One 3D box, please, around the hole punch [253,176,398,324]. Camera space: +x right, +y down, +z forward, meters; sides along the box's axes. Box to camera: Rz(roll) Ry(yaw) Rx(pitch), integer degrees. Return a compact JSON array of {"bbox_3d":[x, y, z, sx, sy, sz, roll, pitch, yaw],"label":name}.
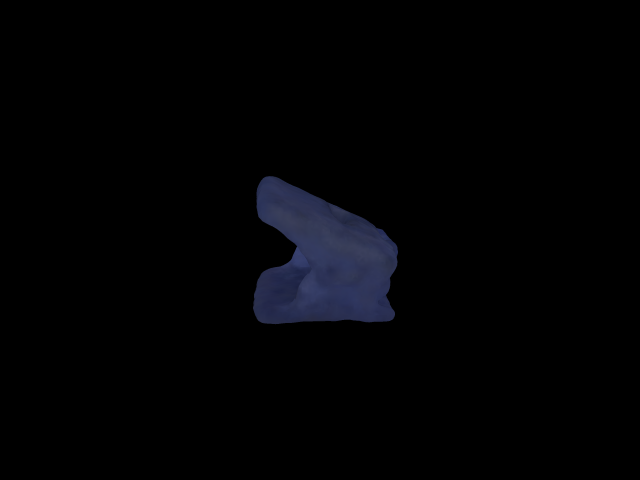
[{"bbox_3d":[0.004,0.001,0.400,0.101,0.091,0.108,-1,15,-4],"label":"hole punch"}]
